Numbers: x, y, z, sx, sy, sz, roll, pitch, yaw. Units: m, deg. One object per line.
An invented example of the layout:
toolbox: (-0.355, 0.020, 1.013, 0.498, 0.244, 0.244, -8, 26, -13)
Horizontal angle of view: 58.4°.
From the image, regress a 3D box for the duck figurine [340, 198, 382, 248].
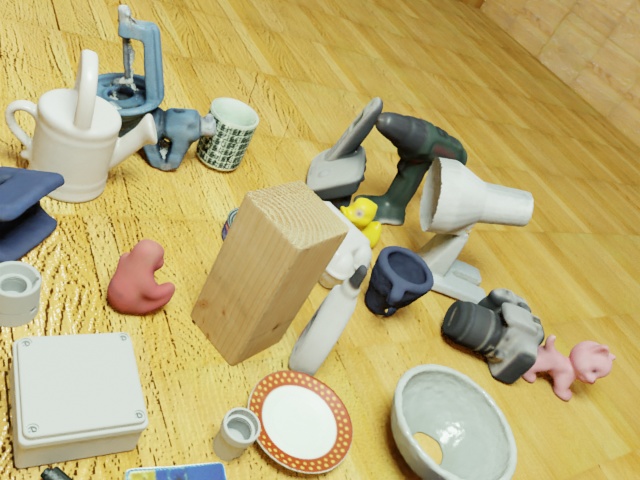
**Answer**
duck figurine: (0.066, -0.031, 0.958, 0.105, 0.086, 0.077, 5, 43, -32)

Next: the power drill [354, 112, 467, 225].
power drill: (0.150, -0.126, 1.028, 0.230, 0.208, 0.075, 0, 45, -36)

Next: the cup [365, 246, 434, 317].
cup: (0.106, 0.077, 0.848, 0.091, 0.095, 0.118, 31, 35, 0)

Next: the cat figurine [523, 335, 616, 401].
cat figurine: (0.401, 0.190, 0.908, 0.128, 0.117, 0.067, 27, 35, -6)

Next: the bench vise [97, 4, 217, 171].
bench vise: (-0.251, -0.223, 0.843, 0.208, 0.219, 0.121, 3, 44, -34)

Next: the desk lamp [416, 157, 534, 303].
desk lamp: (0.238, -0.018, 0.957, 0.203, 0.213, 0.118, 21, 36, -13)

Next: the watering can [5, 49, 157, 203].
watering can: (-0.303, -0.152, 0.740, 0.173, 0.194, 0.100, -9, 51, -43)

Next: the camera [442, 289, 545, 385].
camera: (0.269, 0.129, 0.900, 0.137, 0.100, 0.143, 24, 36, -10)

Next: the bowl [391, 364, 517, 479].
bowl: (0.150, 0.240, 0.700, 0.168, 0.074, 0.167, 20, 37, -15)

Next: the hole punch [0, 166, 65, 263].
hole punch: (-0.363, -0.043, 0.652, 0.101, 0.091, 0.109, 29, 35, -3)

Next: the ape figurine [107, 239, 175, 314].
ape figurine: (-0.207, 0.037, 0.669, 0.076, 0.092, 0.077, -17, 57, -46)

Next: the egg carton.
egg carton: (0.008, 0.003, 0.888, 0.150, 0.069, 0.107, 44, 37, 18)

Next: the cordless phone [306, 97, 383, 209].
cordless phone: (0.052, -0.160, 1.019, 0.094, 0.185, 0.147, 22, 36, -12)

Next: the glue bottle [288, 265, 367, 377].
glue bottle: (0.015, 0.091, 0.697, 0.037, 0.173, 0.078, 27, 35, -6)
